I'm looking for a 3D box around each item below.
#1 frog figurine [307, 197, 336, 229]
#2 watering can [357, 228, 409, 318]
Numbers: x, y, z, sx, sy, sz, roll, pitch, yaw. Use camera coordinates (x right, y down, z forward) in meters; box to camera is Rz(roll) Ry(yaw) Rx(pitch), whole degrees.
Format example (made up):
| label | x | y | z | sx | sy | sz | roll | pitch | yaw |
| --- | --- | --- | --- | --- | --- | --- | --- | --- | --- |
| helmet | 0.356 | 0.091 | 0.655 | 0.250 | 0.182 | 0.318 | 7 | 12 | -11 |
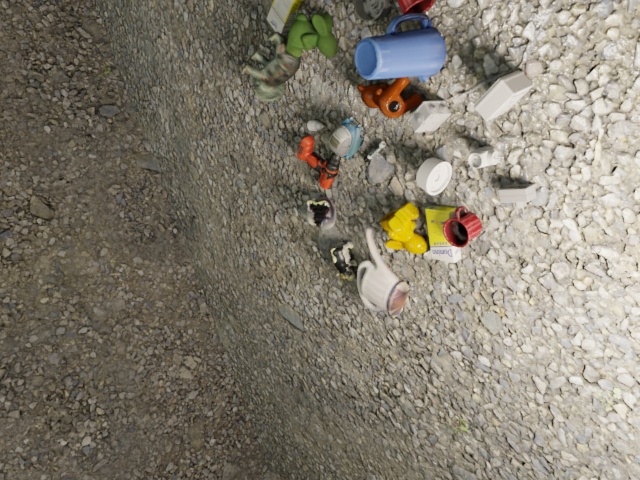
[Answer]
| label | x | y | z | sx | sy | sz | roll | pitch | yaw |
| --- | --- | --- | --- | --- | --- | --- | --- | --- | --- |
| frog figurine | 0.006 | -0.104 | 2.062 | 0.138 | 0.123 | 0.158 | 49 | 178 | 9 |
| watering can | 0.224 | 0.139 | 1.887 | 0.227 | 0.105 | 0.340 | 32 | 133 | 37 |
